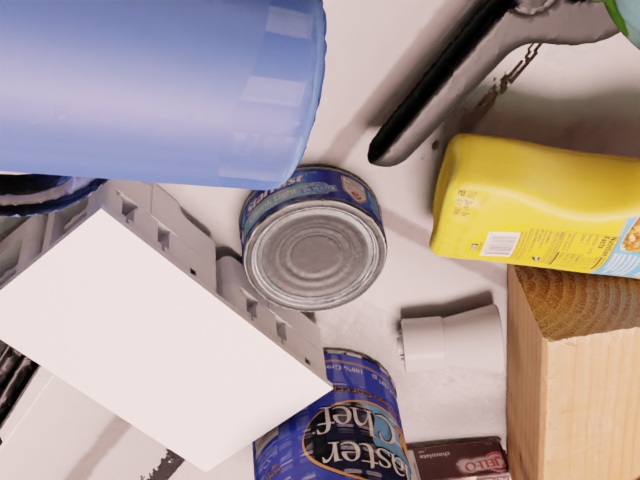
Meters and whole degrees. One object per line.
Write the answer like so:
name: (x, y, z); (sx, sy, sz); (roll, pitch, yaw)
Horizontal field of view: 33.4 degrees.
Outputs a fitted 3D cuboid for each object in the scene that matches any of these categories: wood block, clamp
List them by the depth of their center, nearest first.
clamp: (0.098, -0.122, 0.535); (0.210, 0.036, 0.164); (-12, 128, 0)
clamp: (-0.213, 0.118, 0.666); (0.039, 0.120, 0.172); (38, 139, -8)
wood block: (0.174, 0.103, 0.688); (0.091, 0.090, 0.206); (-8, 128, -1)

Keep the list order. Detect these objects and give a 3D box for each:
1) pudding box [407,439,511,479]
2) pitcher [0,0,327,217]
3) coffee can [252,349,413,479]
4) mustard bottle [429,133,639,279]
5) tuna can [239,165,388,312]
pudding box: (0.078, 0.192, 0.778); (0.113, 0.039, 0.090); (-4, 128, -4)
pitcher: (-0.128, -0.082, 0.491); (0.242, 0.149, 0.145); (7, 86, -15)
coffee can: (0.008, 0.154, 0.676); (0.102, 0.140, 0.103); (-3, 128, -4)
mustard bottle: (0.160, -0.012, 0.585); (0.191, 0.058, 0.096); (8, 155, 2)
tuna can: (-0.004, 0.001, 0.622); (0.086, 0.034, 0.086); (-3, 128, -4)
